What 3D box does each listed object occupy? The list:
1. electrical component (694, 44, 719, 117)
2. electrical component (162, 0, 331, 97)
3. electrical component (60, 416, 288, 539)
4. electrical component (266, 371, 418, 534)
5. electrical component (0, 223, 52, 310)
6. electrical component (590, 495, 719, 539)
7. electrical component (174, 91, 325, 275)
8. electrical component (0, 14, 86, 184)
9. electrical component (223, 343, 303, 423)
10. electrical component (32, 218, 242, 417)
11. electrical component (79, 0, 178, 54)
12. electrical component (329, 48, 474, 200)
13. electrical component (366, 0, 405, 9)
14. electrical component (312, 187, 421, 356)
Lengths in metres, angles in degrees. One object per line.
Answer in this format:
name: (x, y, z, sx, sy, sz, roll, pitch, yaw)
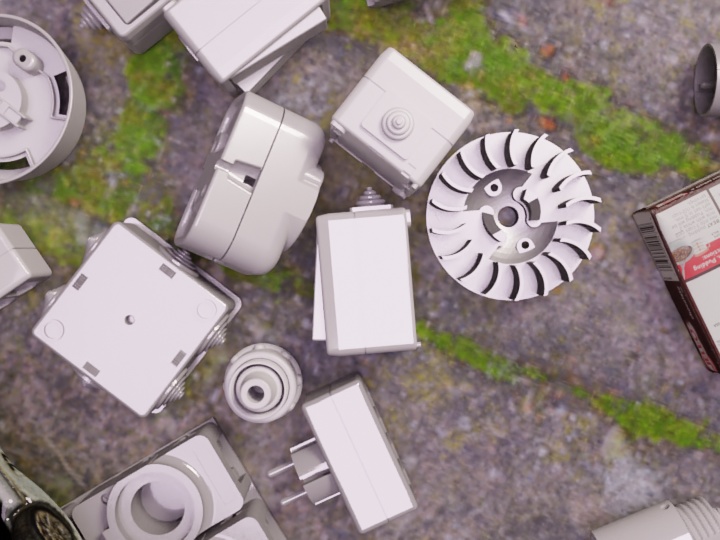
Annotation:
electrical component: (0.246, -0.112, 0.641, 0.081, 0.043, 0.043, 1, 91, -1)
electrical component: (-0.057, -0.151, 0.629, 0.096, 0.061, 0.061, -39, 91, 0)
electrical component: (-0.143, 0.183, 0.636, 0.186, 0.060, 0.105, -31, 91, 0)
electrical component: (-0.017, 0.115, 0.642, 0.076, 0.047, 0.083, -25, 91, 0)
electrical component: (-0.243, -0.005, 0.638, 0.083, 0.047, 0.075, -34, 91, 0)
electrical component: (0.185, 0.162, 0.646, 0.081, 0.043, 0.043, -22, 91, 0)
electrical component: (-0.061, -0.047, 0.627, 0.059, 0.054, 0.095, 24, 82, -18)
electrical component: (-0.210, -0.097, 0.627, 0.099, 0.064, 0.099, 0, 92, -1)
electrical component: (-0.059, 0.069, 0.633, 0.048, 0.062, 0.048, 0, 91, -1)
electrical component: (-0.132, 0.028, 0.638, 0.100, 0.048, 0.099, 38, 91, -1)
electrical component: (-0.128, -0.174, 0.628, 0.096, 0.061, 0.061, -39, 91, 0)
electrical component: (0.024, -0.085, 0.613, 0.062, 0.096, 0.061, 38, 88, -2)
electrical component: (0.041, -0.197, 0.634, 0.089, 0.050, 0.055, -15, 92, 0)
electrical component: (0.000, 0.000, 0.632, 0.061, 0.061, 0.096, -5, 91, 0)
